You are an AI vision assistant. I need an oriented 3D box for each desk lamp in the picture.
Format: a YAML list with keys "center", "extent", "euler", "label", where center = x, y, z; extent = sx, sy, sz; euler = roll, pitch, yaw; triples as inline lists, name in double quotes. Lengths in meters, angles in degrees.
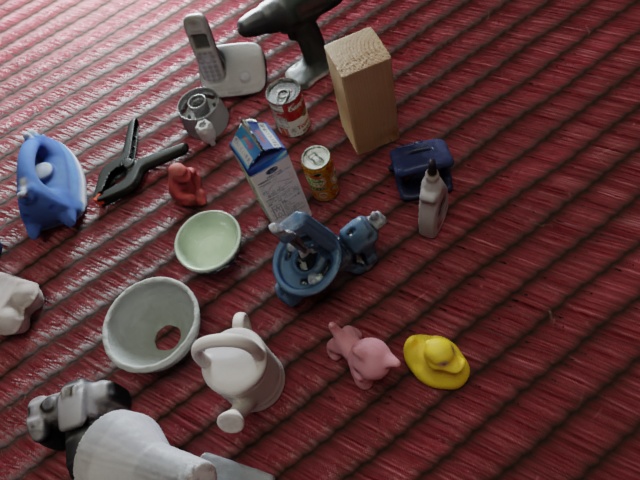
- center: [-0.189, 0.317, 0.765]
  extent: [0.202, 0.214, 0.118]
  euler: [10, 64, 17]
  label: "desk lamp"

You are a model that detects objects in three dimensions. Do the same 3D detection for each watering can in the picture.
- center: [-0.119, 0.187, 0.835]
  extent: [0.101, 0.194, 0.172]
  euler: [-26, 59, -3]
  label: "watering can"

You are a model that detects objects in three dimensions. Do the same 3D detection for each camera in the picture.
- center: [-0.375, 0.296, 0.882]
  extent: [0.143, 0.101, 0.136]
  euler: [-18, 59, 2]
  label: "camera"

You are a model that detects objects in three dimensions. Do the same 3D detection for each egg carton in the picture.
- center: [-0.587, 0.114, 1.049]
  extent: [0.150, 0.069, 0.107]
  euler: [12, 64, 18]
  label: "egg carton"

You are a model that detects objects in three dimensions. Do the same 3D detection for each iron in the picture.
- center: [-0.555, -0.137, 1.142]
  extent: [0.118, 0.142, 0.258]
  euler: [-19, 59, 1]
  label: "iron"

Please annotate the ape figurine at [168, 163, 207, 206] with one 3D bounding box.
- center: [-0.260, -0.111, 1.093]
  extent: [0.076, 0.092, 0.078]
  euler: [11, 64, 18]
  label: "ape figurine"

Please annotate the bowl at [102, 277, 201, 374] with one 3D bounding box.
- center: [-0.270, 0.151, 0.957]
  extent: [0.167, 0.075, 0.167]
  euler: [-5, 60, 9]
  label: "bowl"

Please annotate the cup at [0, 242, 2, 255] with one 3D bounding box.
- center: [-0.681, 0.008, 1.114]
  extent: [0.117, 0.095, 0.091]
  euler: [-14, 59, 4]
  label: "cup"

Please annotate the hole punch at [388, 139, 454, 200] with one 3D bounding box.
- center: [0.177, -0.137, 1.016]
  extent: [0.108, 0.091, 0.101]
  euler: [-12, 59, 5]
  label: "hole punch"

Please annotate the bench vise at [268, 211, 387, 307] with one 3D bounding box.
- center: [0.000, -0.003, 0.902]
  extent: [0.121, 0.220, 0.208]
  euler: [36, 74, 27]
  label: "bench vise"

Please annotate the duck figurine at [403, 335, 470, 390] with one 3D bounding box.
- center: [0.171, 0.171, 0.846]
  extent: [0.104, 0.086, 0.077]
  euler: [29, 70, 25]
  label: "duck figurine"

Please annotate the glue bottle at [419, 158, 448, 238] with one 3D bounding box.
- center: [0.183, -0.075, 0.931]
  extent: [0.037, 0.173, 0.078]
  euler: [14, 65, 19]
  label: "glue bottle"

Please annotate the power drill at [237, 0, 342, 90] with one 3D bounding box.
- center: [-0.045, -0.410, 1.149]
  extent: [0.230, 0.209, 0.075]
  euler: [-40, 60, -11]
  label: "power drill"

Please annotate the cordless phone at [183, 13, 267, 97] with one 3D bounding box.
- center: [-0.194, -0.387, 1.181]
  extent: [0.147, 0.185, 0.094]
  euler: [-6, 60, 9]
  label: "cordless phone"

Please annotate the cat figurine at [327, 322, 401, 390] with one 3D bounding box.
- center: [0.060, 0.167, 0.853]
  extent: [0.067, 0.118, 0.127]
  euler: [-44, 61, -13]
  label: "cat figurine"
